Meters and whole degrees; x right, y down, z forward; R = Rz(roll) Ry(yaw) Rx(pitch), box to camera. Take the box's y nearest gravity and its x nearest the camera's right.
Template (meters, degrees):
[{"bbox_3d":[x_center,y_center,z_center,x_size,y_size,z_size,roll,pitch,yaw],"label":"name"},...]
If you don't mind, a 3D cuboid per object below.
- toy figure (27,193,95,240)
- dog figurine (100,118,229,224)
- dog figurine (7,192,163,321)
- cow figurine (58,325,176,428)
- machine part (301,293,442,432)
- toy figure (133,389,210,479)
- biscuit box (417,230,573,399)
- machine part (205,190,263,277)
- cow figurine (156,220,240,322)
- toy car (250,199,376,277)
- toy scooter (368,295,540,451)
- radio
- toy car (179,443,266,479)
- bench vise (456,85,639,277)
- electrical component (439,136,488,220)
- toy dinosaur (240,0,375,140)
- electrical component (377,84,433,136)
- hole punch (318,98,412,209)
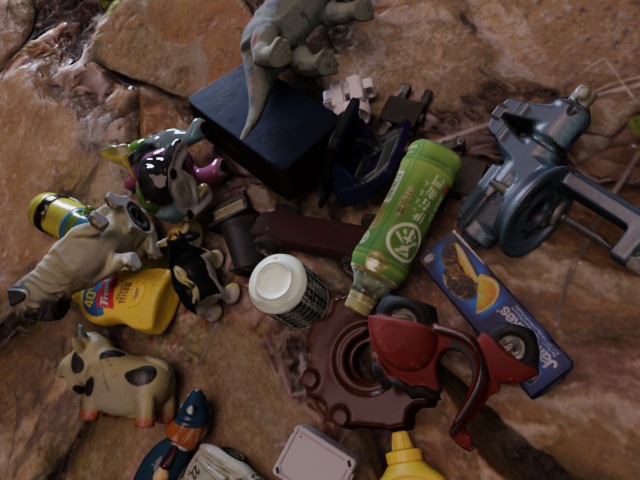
[{"bbox_3d":[-0.405,-0.026,0.889,0.180,0.089,0.082,26,73,30],"label":"toy figure"},{"bbox_3d":[-0.264,-0.103,0.840,0.219,0.108,0.191,-3,45,31],"label":"dog figurine"},{"bbox_3d":[-0.348,0.028,0.793,0.191,0.172,0.121,-30,96,13],"label":"dog figurine"},{"bbox_3d":[-0.293,0.190,0.764,0.195,0.085,0.127,0,76,24],"label":"cow figurine"},{"bbox_3d":[0.063,0.147,0.658,0.179,0.056,0.179,-7,66,17],"label":"machine part"},{"bbox_3d":[-0.189,0.269,0.705,0.064,0.057,0.154,29,85,51],"label":"toy figure"},{"bbox_3d":[0.200,0.084,0.625,0.059,0.062,0.203,-39,61,5],"label":"biscuit box"},{"bbox_3d":[-0.122,-0.006,0.802,0.084,0.039,0.139,-26,60,1],"label":"machine part"},{"bbox_3d":[-0.190,0.032,0.778,0.068,0.098,0.167,-39,61,11],"label":"cow figurine"},{"bbox_3d":[-0.002,-0.002,0.743,0.202,0.053,0.089,9,58,25],"label":"toy car"},{"bbox_3d":[0.128,0.139,0.567,0.184,0.075,0.135,13,81,23],"label":"toy scooter"},{"bbox_3d":[-0.080,-0.173,0.813,0.131,0.073,0.230,-41,61,-19],"label":"radio"},{"bbox_3d":[-0.082,0.321,0.645,0.202,0.056,0.073,25,80,28],"label":"toy car"},{"bbox_3d":[0.279,-0.054,0.606,0.223,0.128,0.241,-47,51,4],"label":"bench vise"},{"bbox_3d":[0.176,-0.084,0.710,0.078,0.045,0.102,23,80,28],"label":"electrical component"},{"bbox_3d":[-0.042,-0.319,0.803,0.405,0.131,0.192,-50,36,-14],"label":"toy dinosaur"},{"bbox_3d":[0.123,-0.183,0.783,0.063,0.021,0.094,24,79,27],"label":"electrical component"},{"bbox_3d":[0.059,-0.109,0.723,0.092,0.115,0.142,19,57,2],"label":"hole punch"}]
